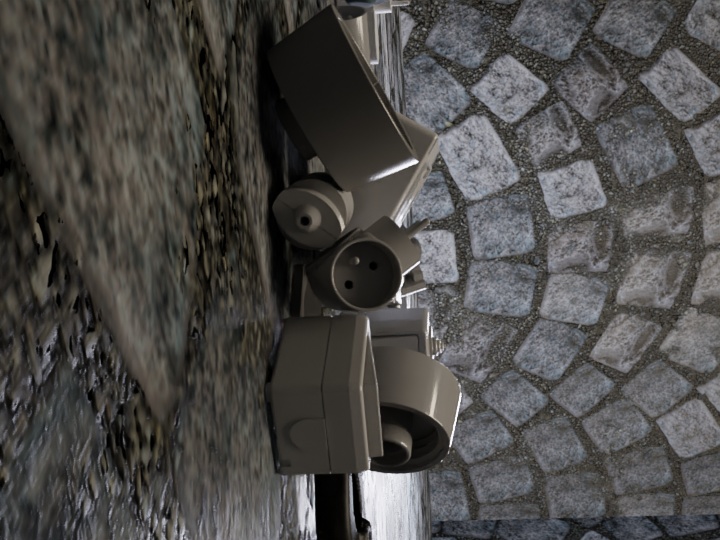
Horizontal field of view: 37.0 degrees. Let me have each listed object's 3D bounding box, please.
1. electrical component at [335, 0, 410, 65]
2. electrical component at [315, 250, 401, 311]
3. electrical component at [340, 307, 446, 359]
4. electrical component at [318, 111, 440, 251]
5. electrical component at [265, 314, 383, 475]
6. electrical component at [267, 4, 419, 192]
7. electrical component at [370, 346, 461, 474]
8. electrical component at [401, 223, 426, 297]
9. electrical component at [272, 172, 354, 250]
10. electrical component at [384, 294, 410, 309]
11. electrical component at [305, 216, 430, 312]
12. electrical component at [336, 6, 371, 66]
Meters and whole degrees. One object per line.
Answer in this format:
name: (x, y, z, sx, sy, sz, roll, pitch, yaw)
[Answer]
electrical component: (0.013, -0.281, 1.100, 0.052, 0.074, 0.138, -72, 159, -76)
electrical component: (0.000, 0.000, 0.864, 0.096, 0.062, 0.061, 44, 43, -83)
electrical component: (0.028, 0.073, 0.949, 0.061, 0.096, 0.061, -78, 164, -70)
electrical component: (0.008, -0.056, 0.760, 0.108, 0.056, 0.109, -61, 176, 3)
electrical component: (-0.017, 0.069, 0.639, 0.096, 0.061, 0.061, -83, 170, -62)
electrical component: (-0.016, -0.098, 0.654, 0.108, 0.060, 0.108, 59, 8, -14)
electrical component: (0.022, 0.115, 0.825, 0.108, 0.108, 0.060, 82, 13, -47)
electrical component: (0.013, -0.014, 0.957, 0.089, 0.056, 0.050, -129, -155, -53)
electrical component: (-0.029, -0.035, 0.658, 0.081, 0.043, 0.043, -66, 153, -79)
electrical component: (0.021, 0.028, 1.091, 0.042, 0.064, 0.081, 29, 58, -83)
electrical component: (0.010, -0.007, 0.664, 0.044, 0.079, 0.077, 53, -10, -6)
electrical component: (-0.013, -0.180, 0.922, 0.043, 0.043, 0.081, -84, 170, -59)
